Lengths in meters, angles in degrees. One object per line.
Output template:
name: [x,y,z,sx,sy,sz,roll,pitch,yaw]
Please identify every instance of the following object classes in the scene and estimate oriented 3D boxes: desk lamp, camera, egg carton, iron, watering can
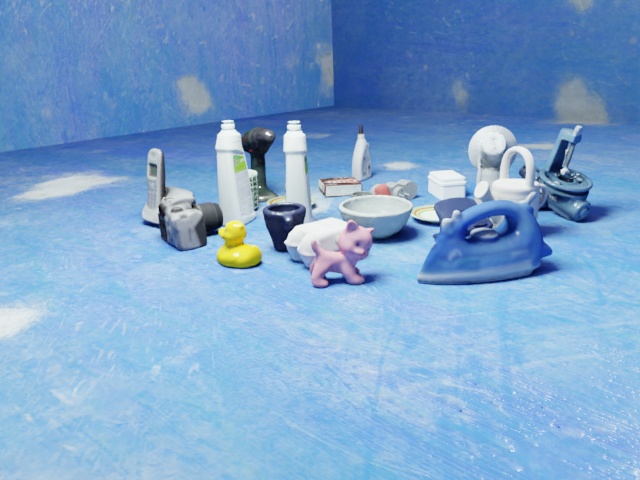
desk lamp: [0.416,-0.165,1.385,0.117,0.214,0.203,3,20,15]
camera: [-0.287,-0.051,1.303,0.137,0.101,0.142,-14,22,-30]
egg carton: [0.011,0.004,1.159,0.151,0.069,0.107,-15,23,-33]
iron: [0.295,-0.007,1.048,0.259,0.141,0.118,-9,20,-19]
watering can: [0.417,-0.103,1.234,0.173,0.194,0.100,-18,25,-39]

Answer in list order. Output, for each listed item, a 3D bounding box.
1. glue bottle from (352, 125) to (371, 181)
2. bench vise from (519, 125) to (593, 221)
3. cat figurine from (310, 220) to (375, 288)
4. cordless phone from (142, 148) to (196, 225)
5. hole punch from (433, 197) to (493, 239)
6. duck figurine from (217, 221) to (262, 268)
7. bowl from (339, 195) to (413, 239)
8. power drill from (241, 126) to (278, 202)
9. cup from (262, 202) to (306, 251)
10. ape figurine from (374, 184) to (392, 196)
glue bottle: [0.131,-0.276,1.805,0.037,0.173,0.078,11,23,33]
bench vise: [0.554,-0.168,1.371,0.122,0.220,0.206,-19,25,-39]
cat figurine: [0.043,0.018,1.040,0.128,0.118,0.067,-5,19,-9]
cordless phone: [-0.377,-0.128,1.408,0.147,0.185,0.094,11,23,33]
hole punch: [0.305,-0.037,1.214,0.109,0.091,0.100,-9,20,-19]
duck figurine: [-0.164,0.004,1.151,0.104,0.086,0.078,11,23,35]
bowl: [0.125,-0.046,1.285,0.167,0.075,0.167,-2,19,1]
power drill: [-0.167,-0.219,1.615,0.076,0.208,0.229,-10,21,-22]
cup: [-0.070,-0.021,1.203,0.092,0.095,0.117,-6,19,-11]
ape figurine: [0.151,-0.091,1.388,0.075,0.092,0.078,11,23,34]
